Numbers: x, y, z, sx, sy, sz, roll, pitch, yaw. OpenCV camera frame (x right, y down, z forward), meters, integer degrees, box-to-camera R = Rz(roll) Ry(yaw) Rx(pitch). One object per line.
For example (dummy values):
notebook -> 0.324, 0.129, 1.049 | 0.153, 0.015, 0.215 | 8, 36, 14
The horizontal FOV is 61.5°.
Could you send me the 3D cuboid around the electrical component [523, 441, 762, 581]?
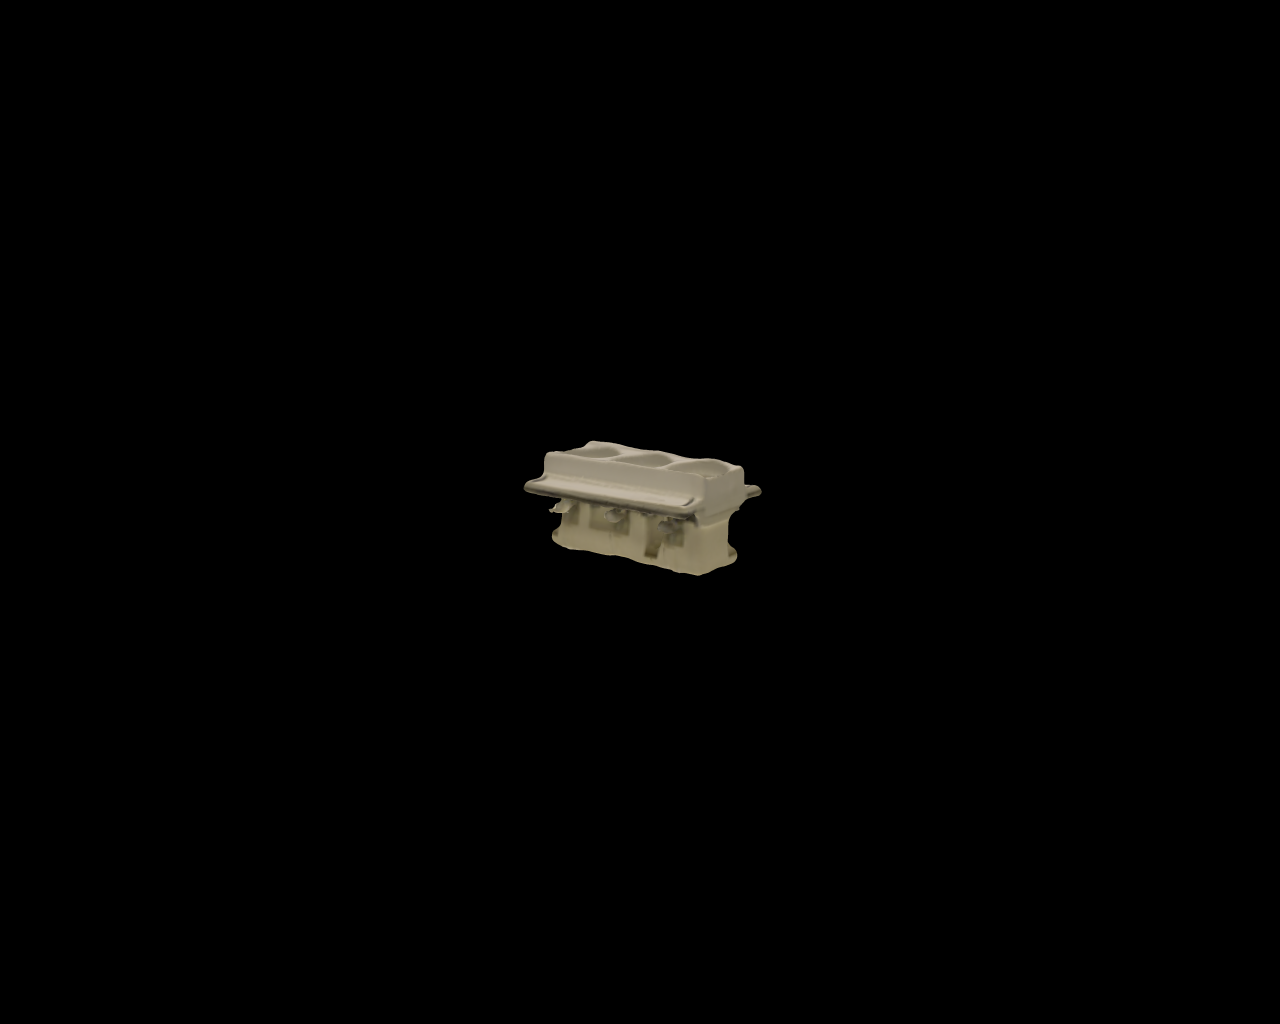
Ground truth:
electrical component -> 0.001, -0.003, 0.650 | 0.121, 0.063, 0.079 | 11, 18, 37
